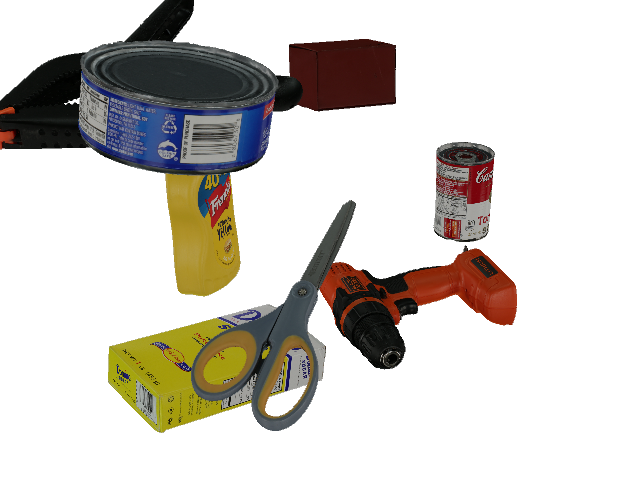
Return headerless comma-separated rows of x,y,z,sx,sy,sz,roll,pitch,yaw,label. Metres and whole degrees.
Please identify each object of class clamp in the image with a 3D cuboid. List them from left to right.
-0.129,-0.108,0.756,0.209,0.036,0.165,-31,50,-30,clamp

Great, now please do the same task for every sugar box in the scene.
-0.092,0.110,0.962,0.175,0.048,0.093,-16,34,-35,sugar box

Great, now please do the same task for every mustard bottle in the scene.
-0.124,-0.046,1.112,0.058,0.192,0.096,6,26,21,mustard bottle

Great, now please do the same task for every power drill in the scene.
0.106,0.067,1.119,0.187,0.057,0.184,-7,28,-16,power drill

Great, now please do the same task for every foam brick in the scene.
0.019,-0.141,0.904,0.078,0.051,0.053,-9,19,-25,foam brick

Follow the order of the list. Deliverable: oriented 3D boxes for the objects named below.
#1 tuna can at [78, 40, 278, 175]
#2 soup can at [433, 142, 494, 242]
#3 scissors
-0.063,-0.060,0.470,0.086,0.034,0.086,8,25,-4,tuna can
0.169,-0.057,1.265,0.068,0.102,0.068,0,25,0,soup can
-0.032,0.045,0.754,0.096,0.201,0.016,0,-42,10,scissors
